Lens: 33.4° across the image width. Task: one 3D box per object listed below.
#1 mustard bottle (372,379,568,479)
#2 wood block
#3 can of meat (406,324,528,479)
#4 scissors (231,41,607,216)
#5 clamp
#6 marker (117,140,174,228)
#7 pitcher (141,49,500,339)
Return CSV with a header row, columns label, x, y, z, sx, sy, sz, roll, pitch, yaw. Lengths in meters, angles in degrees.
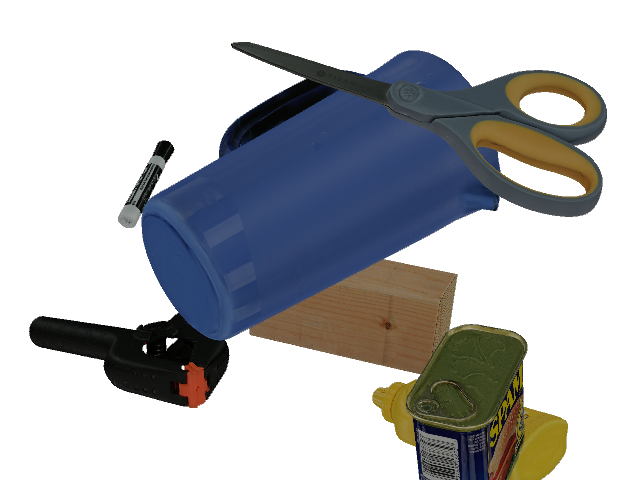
label,x,y,z,sx,sy,sz,roll,pitch,yaw
mustard bottle,0.128,0.172,1.009,0.192,0.058,0.096,13,21,40
wood block,0.035,0.071,1.170,0.206,0.091,0.090,12,22,16
can of meat,0.099,0.119,0.699,0.058,0.084,0.102,8,34,25
scissors,0.061,-0.080,0.553,0.202,0.096,0.016,33,-33,17
clamp,-0.122,0.082,0.843,0.164,0.036,0.210,-11,16,-30
marker,-0.175,-0.060,1.084,0.020,0.020,0.121,0,44,19
pitcher,-0.007,-0.037,0.763,0.242,0.145,0.149,-29,9,-25
